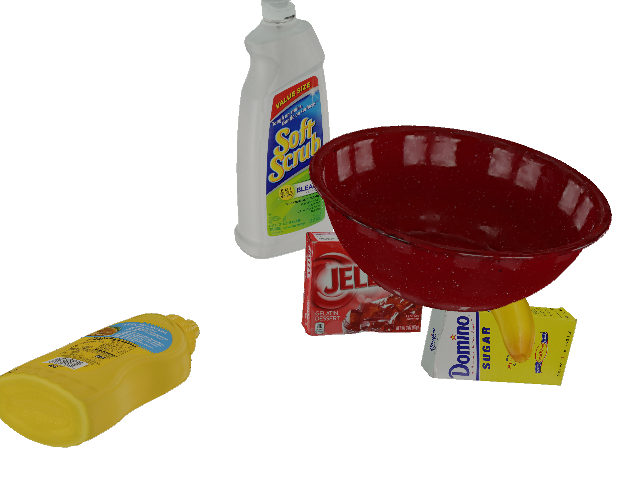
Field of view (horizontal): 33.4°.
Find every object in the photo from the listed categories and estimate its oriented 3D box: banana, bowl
[{"bbox_3d":[0.172,0.060,1.113,0.069,0.037,0.198,-37,40,-10],"label":"banana"},{"bbox_3d":[0.071,-0.007,0.579,0.162,0.055,0.162,6,27,-3],"label":"bowl"}]

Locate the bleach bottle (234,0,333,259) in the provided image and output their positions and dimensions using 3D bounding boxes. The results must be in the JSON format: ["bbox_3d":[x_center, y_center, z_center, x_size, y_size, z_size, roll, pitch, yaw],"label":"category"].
[{"bbox_3d":[-0.041,-0.111,1.037,0.102,0.251,0.068,-16,31,-22],"label":"bleach bottle"}]

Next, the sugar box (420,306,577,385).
[{"bbox_3d":[0.218,0.125,1.308,0.176,0.093,0.048,4,17,-17],"label":"sugar box"}]

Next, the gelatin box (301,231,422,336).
[{"bbox_3d":[0.032,0.031,0.794,0.089,0.073,0.030,-1,15,-13],"label":"gelatin box"}]

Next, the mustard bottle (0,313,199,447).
[{"bbox_3d":[-0.161,0.102,0.862,0.096,0.058,0.191,6,18,30],"label":"mustard bottle"}]
